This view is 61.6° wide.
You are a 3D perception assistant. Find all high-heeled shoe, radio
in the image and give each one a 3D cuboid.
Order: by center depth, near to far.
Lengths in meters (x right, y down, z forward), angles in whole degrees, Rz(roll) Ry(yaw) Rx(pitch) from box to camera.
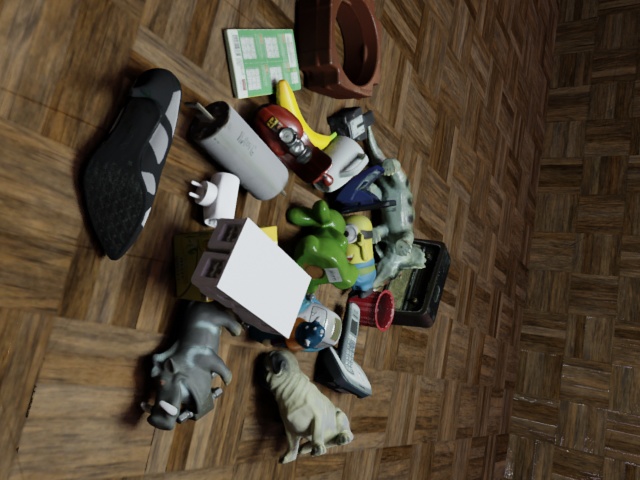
[{"bbox_3d":[-0.239,-0.105,0.717,0.145,0.086,0.248,-74,179,-77],"label":"high-heeled shoe"},{"bbox_3d":[0.248,0.108,1.381,0.073,0.131,0.229,53,51,-47],"label":"radio"}]

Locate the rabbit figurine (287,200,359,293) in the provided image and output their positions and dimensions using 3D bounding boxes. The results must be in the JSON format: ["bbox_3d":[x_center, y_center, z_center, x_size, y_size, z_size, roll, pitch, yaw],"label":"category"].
[{"bbox_3d":[-0.002,-0.003,1.045,0.158,0.121,0.170,58,29,-32],"label":"rabbit figurine"}]

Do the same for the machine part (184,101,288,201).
[{"bbox_3d":[-0.123,-0.137,0.850,0.243,0.079,0.079,47,55,-48],"label":"machine part"}]

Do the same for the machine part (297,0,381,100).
[{"bbox_3d":[0.040,-0.388,1.067,0.201,0.087,0.200,-5,98,-57],"label":"machine part"}]

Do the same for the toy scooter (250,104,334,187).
[{"bbox_3d":[-0.037,-0.153,0.926,0.075,0.135,0.183,-44,142,2],"label":"toy scooter"}]

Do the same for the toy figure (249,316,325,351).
[{"bbox_3d":[-0.051,0.156,0.917,0.057,0.155,0.064,28,69,-51],"label":"toy figure"}]

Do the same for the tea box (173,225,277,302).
[{"bbox_3d":[-0.143,0.031,0.845,0.169,0.068,0.098,-10,101,-54],"label":"tea box"}]

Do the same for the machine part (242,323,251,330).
[{"bbox_3d":[-0.089,0.090,0.936,0.039,0.084,0.139,36,45,-15],"label":"machine part"}]

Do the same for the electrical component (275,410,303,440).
[{"bbox_3d":[-0.043,0.332,1.043,0.078,0.045,0.102,48,55,-49],"label":"electrical component"}]

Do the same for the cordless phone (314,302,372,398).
[{"bbox_3d":[0.068,0.239,1.172,0.146,0.089,0.184,43,54,-49],"label":"cordless phone"}]

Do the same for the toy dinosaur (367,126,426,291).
[{"bbox_3d":[0.173,-0.075,1.276,0.192,0.131,0.404,-3,91,-69],"label":"toy dinosaur"}]

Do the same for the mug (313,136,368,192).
[{"bbox_3d":[0.038,-0.143,1.076,0.107,0.110,0.080,-50,136,-25],"label":"mug"}]

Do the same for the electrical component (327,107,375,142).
[{"bbox_3d":[0.070,-0.249,1.156,0.119,0.048,0.074,-46,130,-45],"label":"electrical component"}]

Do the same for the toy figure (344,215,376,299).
[{"bbox_3d":[0.080,0.034,1.171,0.089,0.082,0.180,-39,120,-61],"label":"toy figure"}]

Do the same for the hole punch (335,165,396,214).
[{"bbox_3d":[0.092,-0.102,1.133,0.142,0.116,0.092,-27,103,-74],"label":"hole punch"}]

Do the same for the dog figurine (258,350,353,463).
[{"bbox_3d":[-0.023,0.290,0.989,0.172,0.121,0.190,22,49,-63],"label":"dog figurine"}]

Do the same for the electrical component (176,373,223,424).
[{"bbox_3d":[-0.190,0.242,0.836,0.094,0.021,0.063,-28,115,-51],"label":"electrical component"}]

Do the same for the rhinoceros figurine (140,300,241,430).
[{"bbox_3d":[-0.187,0.178,0.775,0.112,0.073,0.190,37,56,-35],"label":"rhinoceros figurine"}]

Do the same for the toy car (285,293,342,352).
[{"bbox_3d":[-0.013,0.166,1.025,0.161,0.103,0.109,37,63,-49],"label":"toy car"}]
